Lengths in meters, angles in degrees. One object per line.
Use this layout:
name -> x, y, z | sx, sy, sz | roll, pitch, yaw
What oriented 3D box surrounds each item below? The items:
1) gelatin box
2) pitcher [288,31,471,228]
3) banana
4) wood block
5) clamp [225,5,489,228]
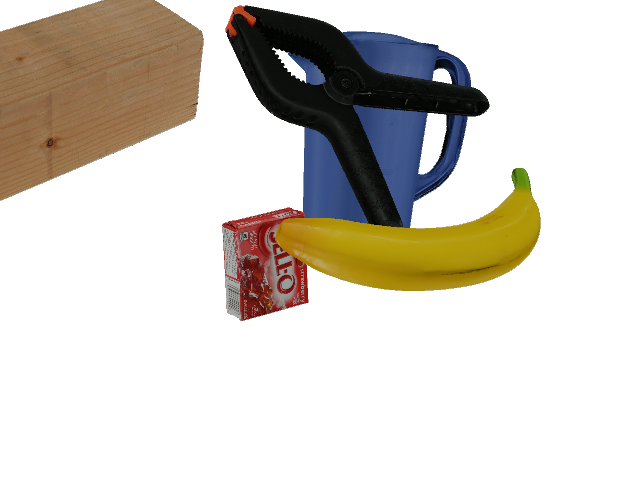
gelatin box -> -0.049, 0.021, 0.959 | 0.073, 0.089, 0.030 | -14, 22, -33
pitcher -> 0.054, -0.089, 1.090 | 0.149, 0.243, 0.144 | 12, 15, 32
banana -> 0.068, 0.001, 0.645 | 0.197, 0.037, 0.070 | -12, 45, -33
wood block -> -0.202, -0.122, 0.864 | 0.090, 0.091, 0.205 | 36, 45, 27
clamp -> 0.014, -0.100, 0.804 | 0.210, 0.164, 0.036 | 30, -32, -4
